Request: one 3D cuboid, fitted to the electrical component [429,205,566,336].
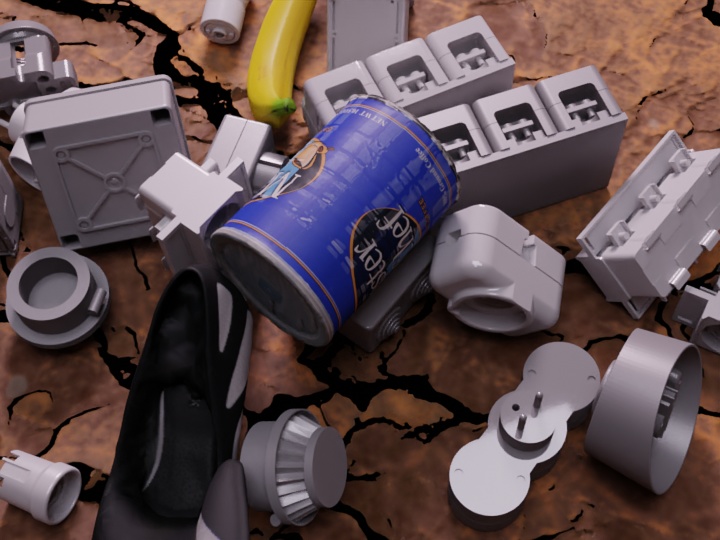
[{"bbox_3d":[0.097,0.005,0.754,0.095,0.054,0.059,32,57,-31],"label":"electrical component"}]

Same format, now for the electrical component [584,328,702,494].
[{"bbox_3d":[0.189,0.090,0.704,0.064,0.099,0.099,23,64,21],"label":"electrical component"}]

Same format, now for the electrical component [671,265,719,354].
[{"bbox_3d":[0.269,0.029,0.764,0.081,0.042,0.063,23,61,14],"label":"electrical component"}]

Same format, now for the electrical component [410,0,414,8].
[{"bbox_3d":[0.003,-0.273,0.931,0.061,0.061,0.096,-17,62,-7],"label":"electrical component"}]

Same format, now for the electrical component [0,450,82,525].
[{"bbox_3d":[-0.217,0.144,0.722,0.046,0.040,0.040,17,63,18],"label":"electrical component"}]

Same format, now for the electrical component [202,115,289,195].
[{"bbox_3d":[-0.077,-0.074,0.832,0.077,0.047,0.065,15,62,10],"label":"electrical component"}]

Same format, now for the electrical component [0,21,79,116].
[{"bbox_3d":[-0.276,-0.167,0.887,0.078,0.058,0.057,-13,64,-5],"label":"electrical component"}]

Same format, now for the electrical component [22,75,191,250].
[{"bbox_3d":[-0.182,-0.079,0.800,0.109,0.108,0.056,-11,37,-4],"label":"electrical component"}]

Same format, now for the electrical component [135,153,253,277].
[{"bbox_3d":[-0.111,-0.023,0.763,0.063,0.121,0.078,34,67,22],"label":"electrical component"}]

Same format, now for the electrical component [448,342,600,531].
[{"bbox_3d":[0.110,0.103,0.710,0.052,0.073,0.138,33,67,19],"label":"electrical component"}]

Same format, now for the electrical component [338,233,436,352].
[{"bbox_3d":[0.000,0.000,0.786,0.100,0.048,0.099,34,67,19],"label":"electrical component"}]

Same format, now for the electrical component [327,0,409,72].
[{"bbox_3d":[0.007,-0.195,0.878,0.062,0.096,0.061,5,34,5],"label":"electrical component"}]

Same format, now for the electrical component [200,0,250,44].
[{"bbox_3d":[-0.115,-0.228,0.924,0.044,0.044,0.065,6,66,6],"label":"electrical component"}]

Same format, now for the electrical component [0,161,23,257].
[{"bbox_3d":[-0.313,-0.048,0.819,0.096,0.061,0.061,-4,61,0],"label":"electrical component"}]

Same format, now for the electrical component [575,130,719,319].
[{"bbox_3d":[0.223,-0.034,0.781,0.121,0.063,0.078,-46,110,-21],"label":"electrical component"}]

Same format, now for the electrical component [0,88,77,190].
[{"bbox_3d":[-0.254,-0.111,0.861,0.079,0.044,0.077,26,65,16],"label":"electrical component"}]

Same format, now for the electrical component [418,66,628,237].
[{"bbox_3d":[0.112,-0.089,0.808,0.150,0.089,0.061,-18,62,-7],"label":"electrical component"}]

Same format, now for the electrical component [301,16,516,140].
[{"bbox_3d":[0.036,-0.128,0.833,0.150,0.089,0.061,-22,62,-10],"label":"electrical component"}]
